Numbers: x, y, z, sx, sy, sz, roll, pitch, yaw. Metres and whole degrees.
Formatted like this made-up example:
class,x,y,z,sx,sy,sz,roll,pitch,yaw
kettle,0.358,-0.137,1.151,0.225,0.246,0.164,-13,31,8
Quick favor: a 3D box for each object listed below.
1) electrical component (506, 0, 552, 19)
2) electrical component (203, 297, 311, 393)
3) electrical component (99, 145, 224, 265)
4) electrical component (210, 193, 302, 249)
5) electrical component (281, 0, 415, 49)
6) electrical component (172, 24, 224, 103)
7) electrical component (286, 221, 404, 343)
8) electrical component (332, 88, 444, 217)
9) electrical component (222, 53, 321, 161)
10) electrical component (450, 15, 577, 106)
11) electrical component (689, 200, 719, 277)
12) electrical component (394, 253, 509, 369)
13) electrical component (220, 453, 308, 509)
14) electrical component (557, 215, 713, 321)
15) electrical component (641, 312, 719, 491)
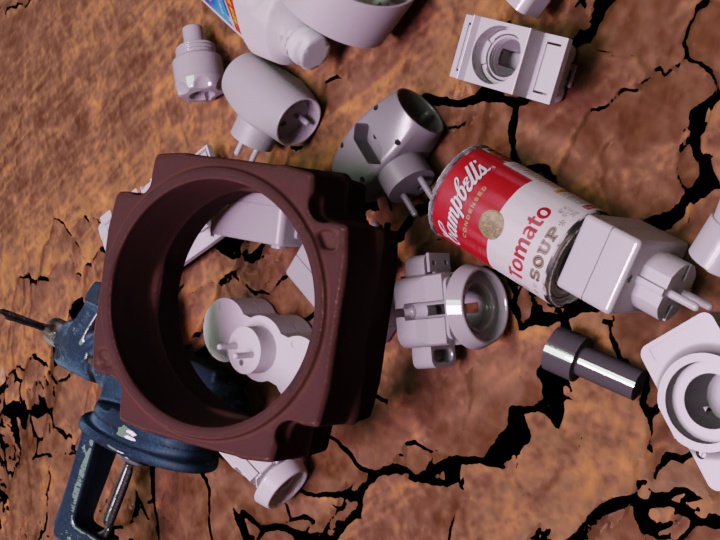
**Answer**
class,x,y,z,sx,sy,sz,roll,pitch,yaw
electrical component,0.104,-0.210,0.697,0.078,0.058,0.057,53,124,29
electrical component,-0.077,0.062,0.839,0.138,0.074,0.052,24,105,39
electrical component,-0.166,-0.045,0.924,0.121,0.063,0.078,-31,69,36
electrical component,-0.062,-0.050,0.835,0.096,0.062,0.061,11,96,41
electrical component,-0.009,-0.208,0.771,0.099,0.099,0.064,54,128,28
electrical component,-0.139,-0.177,0.916,0.043,0.043,0.062,-18,76,39
electrical component,0.000,0.000,0.790,0.083,0.047,0.075,49,120,30
electrical component,0.028,-0.075,0.770,0.077,0.043,0.079,-45,63,31
electrical component,-0.078,-0.121,0.862,0.077,0.044,0.079,43,116,33
electrical component,0.103,-0.134,0.692,0.081,0.064,0.042,26,107,39
electrical component,0.217,-0.026,0.609,0.044,0.044,0.065,43,121,33
electrical component,0.063,0.026,0.730,0.057,0.058,0.078,-9,84,44
electrical component,-0.075,0.154,0.850,0.048,0.066,0.055,-44,66,-8
electrical component,0.170,0.005,0.631,0.077,0.066,0.047,33,111,36
electrical component,0.205,0.072,0.606,0.050,0.056,0.089,-38,66,34
